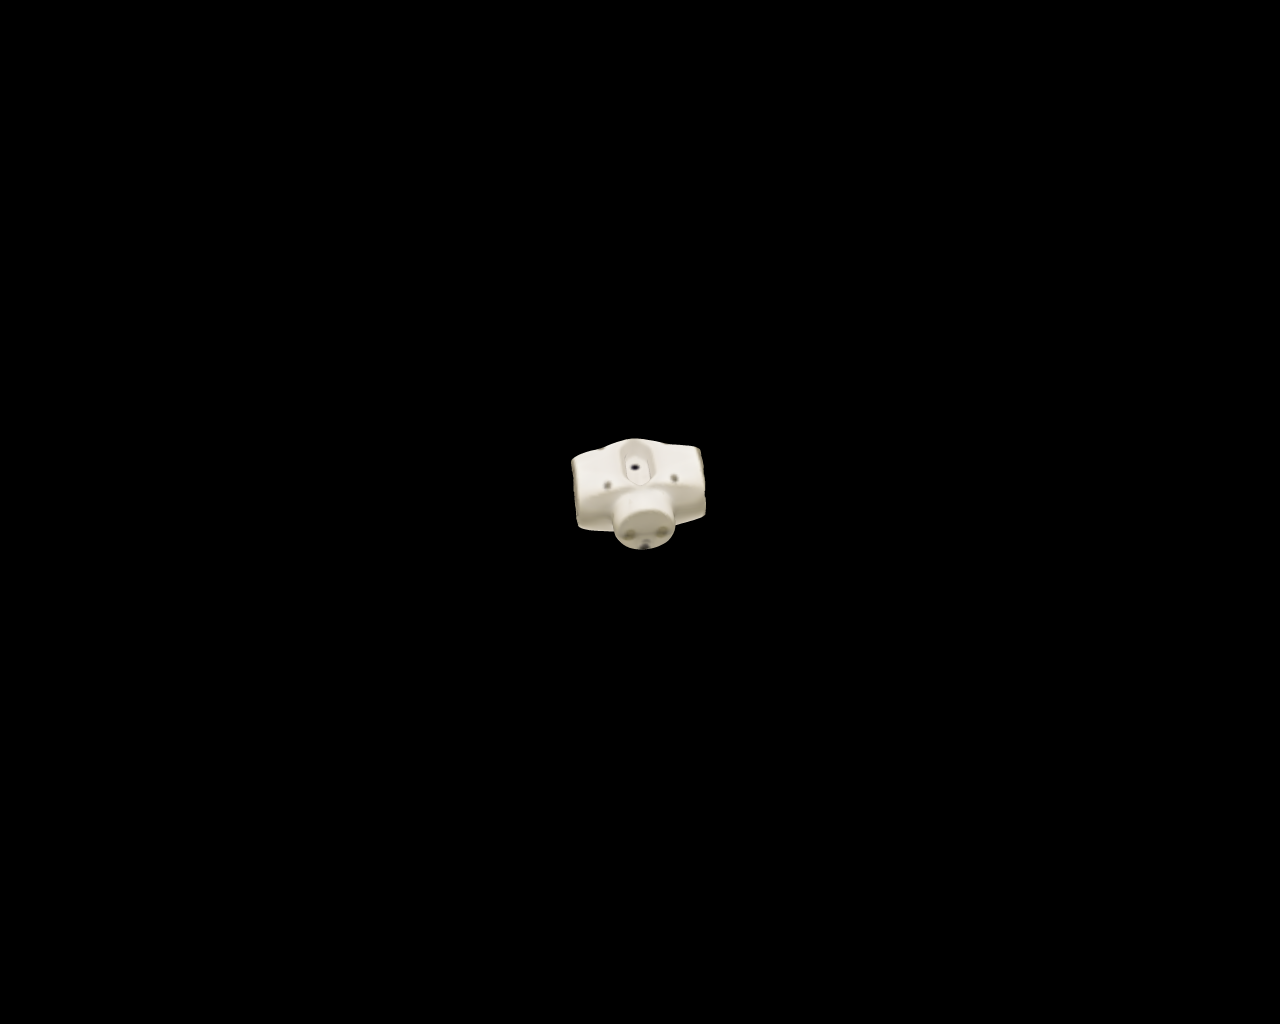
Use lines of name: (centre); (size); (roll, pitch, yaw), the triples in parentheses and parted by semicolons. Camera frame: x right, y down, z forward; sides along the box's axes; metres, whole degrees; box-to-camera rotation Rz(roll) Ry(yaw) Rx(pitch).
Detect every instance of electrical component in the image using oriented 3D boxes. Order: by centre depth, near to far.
electrical component: (0.001, -0.003, 0.650); (0.077, 0.079, 0.043); (-4, -43, -4)
